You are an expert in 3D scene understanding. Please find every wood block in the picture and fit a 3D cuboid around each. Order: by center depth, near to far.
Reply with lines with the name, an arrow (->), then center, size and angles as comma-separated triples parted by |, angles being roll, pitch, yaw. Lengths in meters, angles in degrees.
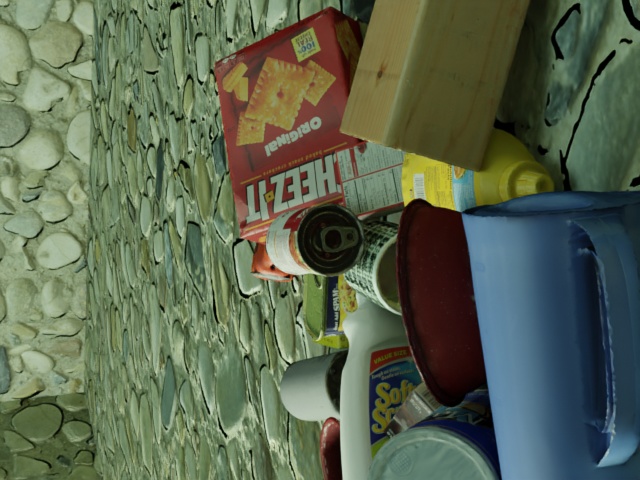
wood block -> 0.096, -0.168, 0.827 | 0.091, 0.090, 0.206 | 31, 107, 65

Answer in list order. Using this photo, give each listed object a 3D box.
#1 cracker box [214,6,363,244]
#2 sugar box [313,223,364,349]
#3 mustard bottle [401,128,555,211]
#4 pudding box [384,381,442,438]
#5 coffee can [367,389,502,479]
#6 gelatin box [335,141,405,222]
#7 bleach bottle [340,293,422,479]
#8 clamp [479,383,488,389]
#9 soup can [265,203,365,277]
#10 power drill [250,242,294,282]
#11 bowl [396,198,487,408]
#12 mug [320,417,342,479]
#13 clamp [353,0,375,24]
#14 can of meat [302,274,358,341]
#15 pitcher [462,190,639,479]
cracker box -> -0.022, -0.119, 1.148 | 0.164, 0.072, 0.214 | -19, 72, 29
sugar box -> 0.019, 0.032, 1.222 | 0.093, 0.048, 0.176 | 177, 87, -71
mustard bottle -> 0.132, -0.043, 0.877 | 0.192, 0.058, 0.096 | -174, 77, -70
pudding box -> 0.116, 0.183, 0.940 | 0.113, 0.039, 0.090 | 48, 146, 18
coffee can -> 0.109, 0.178, 0.819 | 0.103, 0.140, 0.103 | 2, 95, 25
gelatin box -> 0.063, -0.062, 1.034 | 0.089, 0.030, 0.073 | -16, 74, 24
bleach bottle -> 0.058, 0.158, 1.037 | 0.068, 0.102, 0.251 | 122, 147, -52
clamp -> 0.137, 0.102, 0.928 | 0.120, 0.039, 0.171 | -129, 31, -55
soup can -> -0.007, 0.001, 1.032 | 0.102, 0.068, 0.068 | 176, 90, -70
power drill -> -0.045, -0.055, 1.319 | 0.188, 0.057, 0.184 | 98, -178, -47
bowl -> 0.111, 0.043, 0.804 | 0.162, 0.055, 0.162 | 39, -134, -55
mug -> 0.056, 0.219, 1.108 | 0.117, 0.081, 0.093 | 107, 151, -45
clamp -> 0.064, -0.237, 1.007 | 0.210, 0.036, 0.164 | -140, 67, -71
can of meat -> 0.031, 0.051, 1.138 | 0.057, 0.083, 0.102 | -139, 48, -63
pitcher -> 0.171, 0.089, 0.699 | 0.145, 0.148, 0.243 | -2, 97, 41
